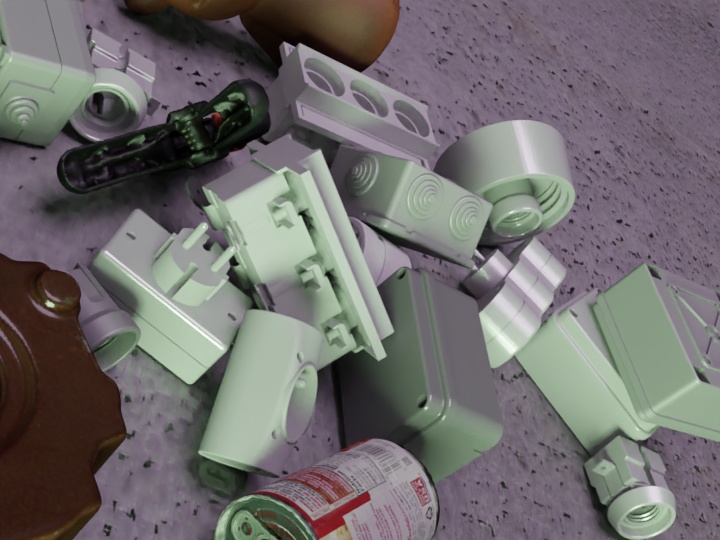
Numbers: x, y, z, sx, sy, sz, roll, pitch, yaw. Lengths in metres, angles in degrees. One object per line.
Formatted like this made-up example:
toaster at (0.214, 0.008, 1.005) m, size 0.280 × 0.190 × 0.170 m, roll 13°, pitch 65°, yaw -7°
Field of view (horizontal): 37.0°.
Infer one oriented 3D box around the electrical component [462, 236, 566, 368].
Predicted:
electrical component at (0.101, 0.010, 0.801) m, size 0.073 × 0.052 × 0.138 m, roll 45°, pitch 33°, yaw -2°

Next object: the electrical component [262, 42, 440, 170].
electrical component at (-0.011, -0.107, 0.787) m, size 0.121 × 0.063 × 0.078 m, roll 20°, pitch 42°, yaw -35°

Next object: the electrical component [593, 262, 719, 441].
electrical component at (0.239, 0.061, 0.790) m, size 0.109 × 0.056 × 0.108 m, roll 18°, pitch 43°, yaw -36°

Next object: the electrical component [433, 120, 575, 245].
electrical component at (0.116, -0.060, 0.846) m, size 0.108 × 0.108 × 0.060 m, roll 15°, pitch 51°, yaw -39°

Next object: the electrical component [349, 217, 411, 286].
electrical component at (0.000, 0.000, 0.696) m, size 0.047 × 0.055 × 0.055 m, roll 28°, pitch 37°, yaw -38°

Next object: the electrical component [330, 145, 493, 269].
electrical component at (0.030, -0.045, 0.736) m, size 0.100 × 0.048 × 0.100 m, roll 23°, pitch -2°, yaw -38°

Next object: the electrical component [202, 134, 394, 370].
electrical component at (-0.036, -0.005, 0.606) m, size 0.079 × 0.063 × 0.121 m, roll 34°, pitch -29°, yaw 58°

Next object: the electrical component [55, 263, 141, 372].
electrical component at (-0.138, 0.025, 0.533) m, size 0.046 × 0.040 × 0.040 m, roll 50°, pitch 33°, yaw 16°

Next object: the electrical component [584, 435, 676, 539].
electrical component at (0.194, 0.155, 0.761) m, size 0.066 × 0.048 × 0.055 m, roll 27°, pitch 31°, yaw -28°

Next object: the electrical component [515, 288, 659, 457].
electrical component at (0.181, 0.077, 0.815) m, size 0.113 × 0.057 × 0.078 m, roll 53°, pitch 34°, yaw 9°

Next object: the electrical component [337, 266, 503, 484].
electrical component at (0.032, 0.063, 0.645) m, size 0.057 × 0.078 × 0.113 m, roll 27°, pitch 38°, yaw -32°

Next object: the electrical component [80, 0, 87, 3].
electrical component at (-0.191, -0.195, 0.643) m, size 0.108 × 0.108 × 0.060 m, roll -9°, pitch 68°, yaw -52°

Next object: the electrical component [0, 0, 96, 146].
electrical component at (-0.187, -0.116, 0.601) m, size 0.061 × 0.062 × 0.096 m, roll 9°, pitch 49°, yaw -42°

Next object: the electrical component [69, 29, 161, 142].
electrical component at (-0.152, -0.108, 0.649) m, size 0.066 × 0.048 × 0.055 m, roll 28°, pitch 31°, yaw -27°

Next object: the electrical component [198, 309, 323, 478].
electrical component at (-0.046, 0.070, 0.570) m, size 0.079 × 0.044 × 0.077 m, roll 58°, pitch 47°, yaw -66°

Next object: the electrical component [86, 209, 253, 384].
electrical component at (-0.094, 0.004, 0.569) m, size 0.083 × 0.076 × 0.047 m, roll 40°, pitch 34°, yaw -11°
